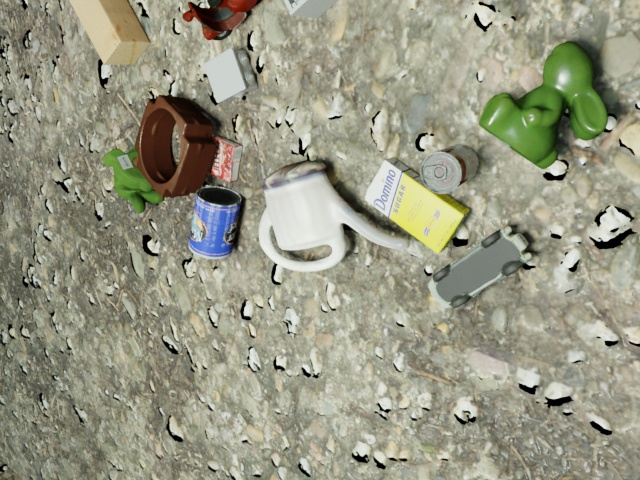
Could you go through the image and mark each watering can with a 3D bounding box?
[{"bbox_3d":[0.003,-0.051,1.021,0.345,0.105,0.223,-11,98,35],"label":"watering can"}]
